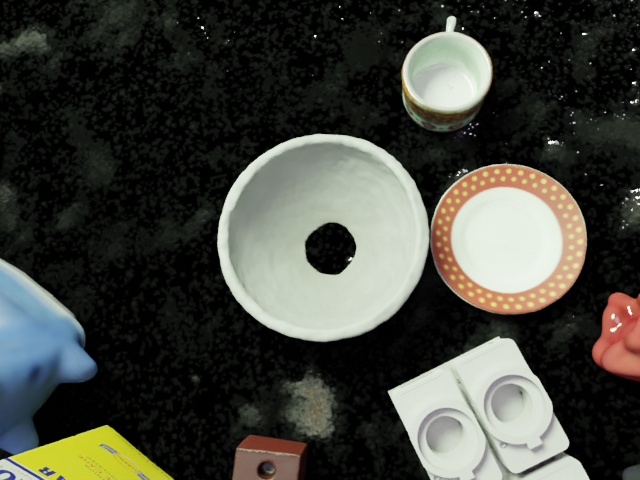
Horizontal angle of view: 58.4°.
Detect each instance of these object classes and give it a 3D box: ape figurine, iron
[{"bbox_3d":[0.251,0.076,0.435,0.078,0.092,0.076,-30,78,-1],"label":"ape figurine"},{"bbox_3d":[-0.317,0.063,0.462,0.258,0.141,0.119,36,85,10],"label":"iron"}]

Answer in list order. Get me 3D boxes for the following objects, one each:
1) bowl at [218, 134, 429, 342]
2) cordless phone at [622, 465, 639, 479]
[{"bbox_3d":[0.004,0.002,0.479,0.167,0.075,0.167,-1,80,5],"label":"bowl"},{"bbox_3d":[0.283,0.211,0.360,0.094,0.185,0.147,-15,79,2],"label":"cordless phone"}]
